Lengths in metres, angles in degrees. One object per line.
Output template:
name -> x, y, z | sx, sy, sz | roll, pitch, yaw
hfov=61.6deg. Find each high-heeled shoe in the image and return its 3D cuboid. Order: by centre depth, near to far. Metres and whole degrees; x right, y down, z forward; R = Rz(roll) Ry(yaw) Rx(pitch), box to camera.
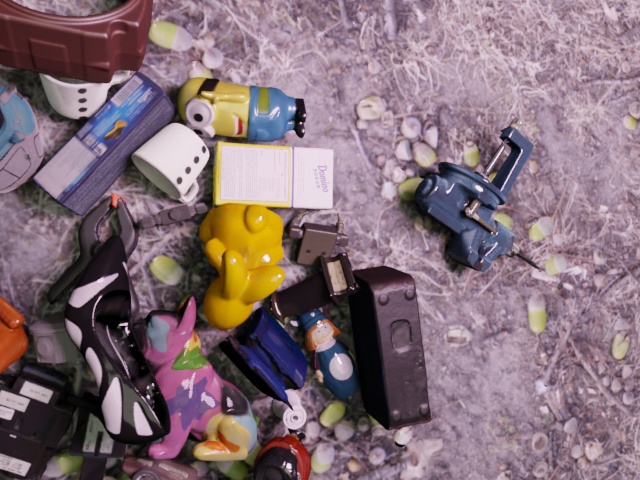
high-heeled shoe -> -0.235, 0.122, 0.670 | 0.145, 0.086, 0.248 | 8, 85, 13

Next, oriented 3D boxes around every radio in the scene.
radio -> 0.101, 0.158, 0.811 | 0.073, 0.131, 0.229 | -10, 94, -13

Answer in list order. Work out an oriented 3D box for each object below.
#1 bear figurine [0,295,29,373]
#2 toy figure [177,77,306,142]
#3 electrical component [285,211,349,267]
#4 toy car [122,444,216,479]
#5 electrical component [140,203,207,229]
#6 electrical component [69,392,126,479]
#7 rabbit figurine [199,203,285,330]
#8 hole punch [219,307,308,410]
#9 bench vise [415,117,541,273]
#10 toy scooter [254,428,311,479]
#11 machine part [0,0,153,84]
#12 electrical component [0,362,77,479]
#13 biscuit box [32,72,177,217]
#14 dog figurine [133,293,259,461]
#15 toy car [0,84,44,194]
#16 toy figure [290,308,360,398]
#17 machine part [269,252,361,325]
bear figurine -> -0.450, 0.078, 0.662 | 0.120, 0.132, 0.195 | -19, 104, 13
toy figure -> -0.111, -0.184, 0.770 | 0.180, 0.089, 0.082 | 0, 123, -12
electrical component -> -0.003, -0.002, 0.827 | 0.102, 0.045, 0.078 | 3, 119, -13
toy car -> -0.183, 0.349, 0.759 | 0.202, 0.089, 0.053 | 35, 87, -12
electrical component -> -0.205, -0.035, 0.758 | 0.094, 0.063, 0.021 | -16, 95, -16
electrical component -> -0.304, 0.277, 0.745 | 0.075, 0.048, 0.119 | 7, 90, -15
rabbit figurine -> -0.105, 0.042, 0.737 | 0.122, 0.162, 0.173 | 22, 80, -25
hole punch -> -0.072, 0.164, 0.777 | 0.092, 0.116, 0.142 | -40, 102, -19
bench vise -> 0.274, -0.076, 0.860 | 0.223, 0.129, 0.240 | 31, 90, -12
toy scooter -> -0.051, 0.339, 0.766 | 0.075, 0.135, 0.183 | 17, 110, 14
machine part -> -0.316, -0.302, 0.667 | 0.201, 0.087, 0.201 | 7, 57, -15
electrical component -> -0.394, 0.237, 0.715 | 0.115, 0.058, 0.134 | 28, 83, -16
biscuit box -> -0.285, -0.130, 0.727 | 0.059, 0.062, 0.202 | 39, 80, 12
dog figurine -> -0.172, 0.186, 0.752 | 0.191, 0.108, 0.219 | 7, 87, -14
toy car -> -0.413, -0.113, 0.683 | 0.102, 0.109, 0.161 | 40, 90, -31
toy figure -> 0.012, 0.166, 0.828 | 0.064, 0.058, 0.154 | -34, 100, -50
machine part -> -0.011, 0.074, 0.801 | 0.139, 0.039, 0.084 | -27, 58, 10
